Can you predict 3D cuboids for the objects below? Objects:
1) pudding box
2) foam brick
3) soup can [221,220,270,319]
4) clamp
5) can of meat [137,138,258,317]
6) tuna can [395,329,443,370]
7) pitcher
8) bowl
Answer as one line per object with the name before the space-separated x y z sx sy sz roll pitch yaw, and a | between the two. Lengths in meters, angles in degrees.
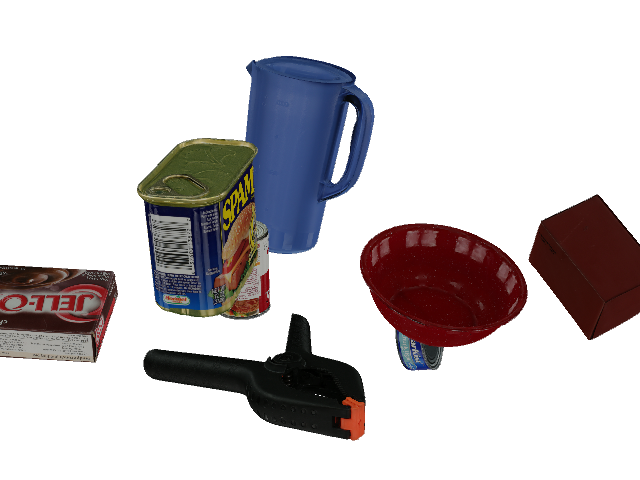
pudding box | -0.240 0.062 0.922 0.113 0.039 0.090 1 32 1
foam brick | 0.192 0.018 0.748 0.051 0.078 0.053 -23 -30 -15
soup can | -0.094 0.033 1.265 0.068 0.102 0.068 0 25 0
clamp | -0.025 0.110 0.886 0.164 0.036 0.210 -16 23 -40
can of meat | -0.076 -0.010 0.696 0.057 0.084 0.102 4 26 12
tuna can | 0.117 0.110 1.259 0.034 0.086 0.086 -5 -2 23
pitcher | -0.030 -0.107 1.373 0.144 0.243 0.149 3 22 -17
bowl | 0.113 0.052 1.025 0.162 0.055 0.162 7 36 -5
